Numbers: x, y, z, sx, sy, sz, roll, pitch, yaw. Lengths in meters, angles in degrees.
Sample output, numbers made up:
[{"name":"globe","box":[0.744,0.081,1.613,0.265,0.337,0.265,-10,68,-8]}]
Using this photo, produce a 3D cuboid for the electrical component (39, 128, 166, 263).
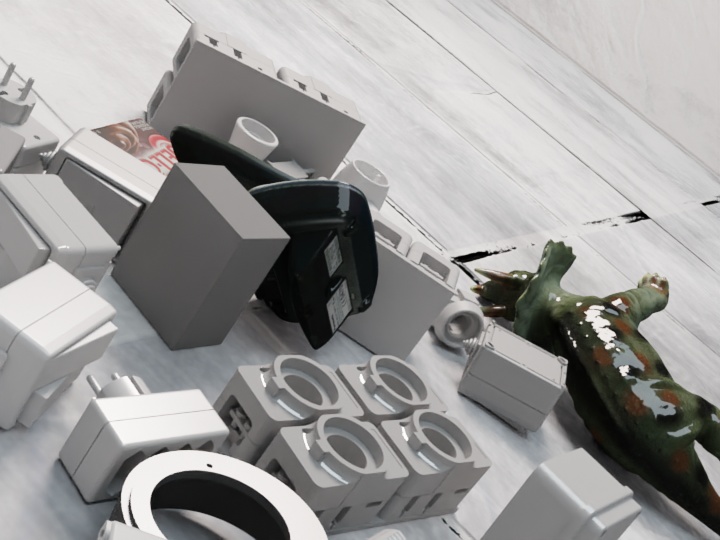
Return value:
[{"name":"electrical component","box":[-0.202,-0.058,0.810,0.096,0.061,0.061,31,24,-9]}]

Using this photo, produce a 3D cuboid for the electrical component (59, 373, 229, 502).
[{"name":"electrical component","box":[-0.136,0.089,0.639,0.083,0.047,0.075,2,40,-52]}]

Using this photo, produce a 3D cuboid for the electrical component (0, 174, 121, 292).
[{"name":"electrical component","box":[-0.211,-0.012,0.711,0.096,0.061,0.061,45,26,22]}]

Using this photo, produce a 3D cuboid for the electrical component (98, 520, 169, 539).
[{"name":"electrical component","box":[-0.102,0.163,0.482,0.061,0.096,0.061,26,25,-20]}]

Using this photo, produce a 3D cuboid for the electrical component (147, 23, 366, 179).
[{"name":"electrical component","box":[-0.104,-0.153,1.063,0.186,0.105,0.060,23,26,-25]}]

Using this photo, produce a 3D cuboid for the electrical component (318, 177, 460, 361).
[{"name":"electrical component","box":[0.000,0.000,0.931,0.150,0.089,0.061,34,24,-2]}]

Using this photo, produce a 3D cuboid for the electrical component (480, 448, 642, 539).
[{"name":"electrical component","box":[0.127,0.183,0.726,0.057,0.113,0.078,44,25,26]}]

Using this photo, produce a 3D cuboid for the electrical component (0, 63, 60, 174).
[{"name":"electrical component","box":[-0.272,-0.121,0.819,0.083,0.075,0.047,38,24,7]}]

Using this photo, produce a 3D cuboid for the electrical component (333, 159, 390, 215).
[{"name":"electrical component","box":[-0.002,-0.055,1.047,0.043,0.077,0.079,15,31,-38]}]

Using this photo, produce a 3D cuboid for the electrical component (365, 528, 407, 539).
[{"name":"electrical component","box":[0.006,0.186,0.649,0.043,0.043,0.081,44,25,20]}]

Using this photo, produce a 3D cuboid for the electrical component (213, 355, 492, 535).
[{"name":"electrical component","box":[-0.002,0.117,0.745,0.186,0.060,0.105,5,37,-49]}]

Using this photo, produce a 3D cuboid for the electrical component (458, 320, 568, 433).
[{"name":"electrical component","box":[0.131,0.095,0.970,0.096,0.061,0.061,28,23,3]}]

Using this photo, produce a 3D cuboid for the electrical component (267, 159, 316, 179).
[{"name":"electrical component","box":[-0.067,-0.071,1.036,0.064,0.042,0.081,44,26,16]}]

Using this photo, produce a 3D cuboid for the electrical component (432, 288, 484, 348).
[{"name":"electrical component","box":[0.090,0.043,1.025,0.066,0.048,0.055,24,18,-23]}]

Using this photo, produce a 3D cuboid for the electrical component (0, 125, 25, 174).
[{"name":"electrical component","box":[-0.288,-0.081,0.759,0.077,0.047,0.065,28,25,-16]}]

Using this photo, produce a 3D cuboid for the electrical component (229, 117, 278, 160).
[{"name":"electrical component","box":[-0.112,-0.105,1.012,0.044,0.065,0.044,29,24,-15]}]

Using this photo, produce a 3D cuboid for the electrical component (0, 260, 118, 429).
[{"name":"electrical component","box":[-0.193,0.047,0.625,0.061,0.061,0.096,37,24,3]}]
